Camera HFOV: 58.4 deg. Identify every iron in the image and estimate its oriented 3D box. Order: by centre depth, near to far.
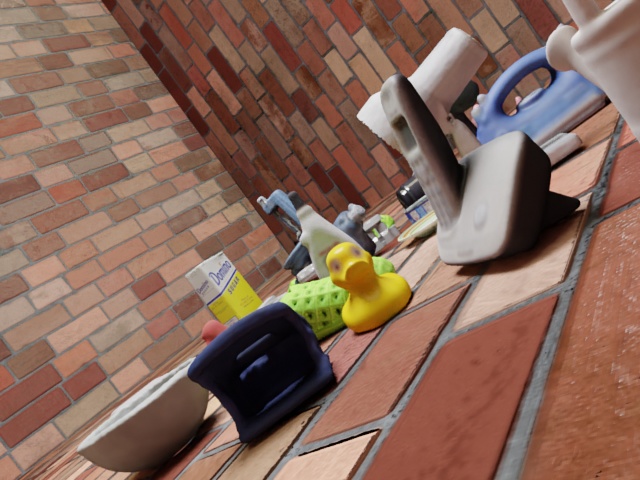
[{"bbox_3d":[0.330,-0.218,0.913,0.258,0.141,0.118,-36,2,4],"label":"iron"}]

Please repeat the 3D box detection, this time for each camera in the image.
[{"bbox_3d":[0.220,-0.123,1.198,0.137,0.101,0.143,-36,2,-4],"label":"camera"}]

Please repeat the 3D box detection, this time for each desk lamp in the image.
[{"bbox_3d":[0.183,-0.148,0.744,0.203,0.213,0.118,-36,2,16],"label":"desk lamp"}]

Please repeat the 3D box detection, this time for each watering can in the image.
[{"bbox_3d":[0.240,-0.166,0.438,0.101,0.194,0.172,-38,2,-32],"label":"watering can"}]

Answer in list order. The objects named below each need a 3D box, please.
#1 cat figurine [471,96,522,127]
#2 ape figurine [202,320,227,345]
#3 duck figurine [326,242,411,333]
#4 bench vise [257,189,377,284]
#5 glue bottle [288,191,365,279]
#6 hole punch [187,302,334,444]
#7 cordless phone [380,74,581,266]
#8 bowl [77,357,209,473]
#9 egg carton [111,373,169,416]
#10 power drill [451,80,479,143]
[{"bbox_3d":[0.332,-0.210,1.053,0.128,0.118,0.067,-36,2,3],"label":"cat figurine"},{"bbox_3d":[-0.144,0.163,0.869,0.076,0.092,0.078,-36,2,16],"label":"ape figurine"},{"bbox_3d":[0.041,0.042,0.595,0.077,0.086,0.104,-36,2,-4],"label":"duck figurine"},{"bbox_3d":[-0.009,-0.024,1.083,0.207,0.220,0.122,-36,2,16],"label":"bench vise"},{"bbox_3d":[0.008,0.003,0.821,0.078,0.173,0.037,-36,2,1],"label":"glue bottle"},{"bbox_3d":[-0.053,0.110,0.511,0.108,0.091,0.101,-36,2,-2],"label":"hole punch"},{"bbox_3d":[0.115,-0.070,0.493,0.094,0.185,0.147,-37,2,-14],"label":"cordless phone"},{"bbox_3d":[-0.189,0.215,0.668,0.167,0.075,0.167,-36,2,2],"label":"bowl"},{"bbox_3d":[-0.245,0.252,0.839,0.107,0.069,0.150,-38,2,-34],"label":"egg carton"},{"bbox_3d":[0.239,-0.197,1.027,0.076,0.208,0.229,-37,2,-11],"label":"power drill"}]
